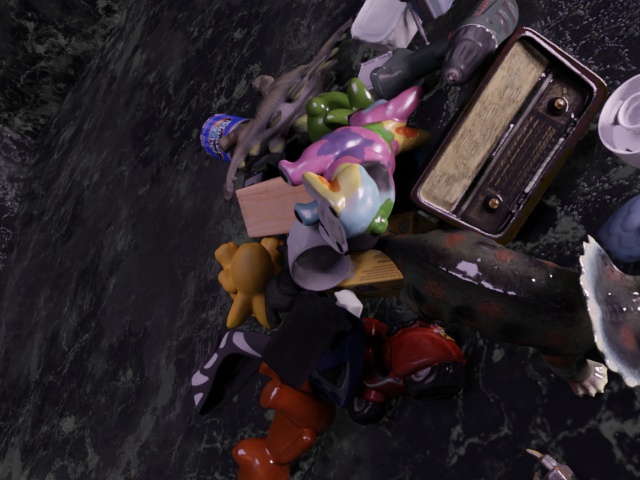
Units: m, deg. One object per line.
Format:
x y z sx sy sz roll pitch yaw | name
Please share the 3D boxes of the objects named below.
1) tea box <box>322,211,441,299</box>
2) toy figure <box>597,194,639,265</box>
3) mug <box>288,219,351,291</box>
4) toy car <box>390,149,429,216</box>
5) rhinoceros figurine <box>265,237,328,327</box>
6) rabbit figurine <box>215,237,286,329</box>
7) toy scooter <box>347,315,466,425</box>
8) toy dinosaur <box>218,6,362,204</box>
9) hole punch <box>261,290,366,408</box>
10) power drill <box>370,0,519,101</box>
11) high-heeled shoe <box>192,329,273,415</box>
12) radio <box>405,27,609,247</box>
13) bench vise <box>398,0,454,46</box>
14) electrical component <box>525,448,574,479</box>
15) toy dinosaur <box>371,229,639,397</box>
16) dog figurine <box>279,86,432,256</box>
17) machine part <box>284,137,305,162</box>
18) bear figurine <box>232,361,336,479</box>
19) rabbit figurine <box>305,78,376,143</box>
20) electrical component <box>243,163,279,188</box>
0.080 0.027 0.758 0.170 0.068 0.098 -10 63 44 | tea box
0.341 -0.040 0.510 0.154 0.058 0.064 -46 20 25 | toy figure
-0.002 -0.002 0.747 0.109 0.081 0.107 -55 29 25 | mug
0.083 -0.070 0.775 0.162 0.102 0.109 -2 64 9 | toy car
-0.037 0.054 0.827 0.073 0.112 0.190 -9 23 19 | rhinoceros figurine
-0.115 0.062 0.868 0.173 0.122 0.162 118 155 -72 | rabbit figurine
0.096 0.143 0.675 0.184 0.075 0.135 -36 45 37 | toy scooter
-0.053 -0.266 1.026 0.199 0.105 0.471 6 63 53 | toy dinosaur
0.005 0.138 0.684 0.116 0.092 0.142 -56 27 -7 | hole punch
0.166 -0.254 0.753 0.232 0.086 0.207 -50 16 -30 | power drill
-0.134 0.225 0.883 0.249 0.086 0.145 -11 66 50 | high-heeled shoe
0.213 -0.110 0.627 0.229 0.131 0.073 -58 1 8 | radio
0.231 -0.432 0.811 0.224 0.128 0.240 -12 40 55 | bench vise
0.210 0.253 0.512 0.078 0.045 0.102 37 103 22 | electrical component
0.168 0.044 0.521 0.405 0.192 0.131 15 73 32 | toy dinosaur
0.068 -0.098 0.667 0.219 0.108 0.192 -37 40 -14 | dog figurine
-0.052 -0.124 1.014 0.084 0.039 0.139 -23 55 46 | machine part
-0.071 0.272 0.753 0.196 0.132 0.120 -49 16 11 | bear figurine
0.070 -0.181 0.840 0.170 0.159 0.121 25 79 36 | rabbit figurine
-0.128 -0.097 1.076 0.119 0.047 0.075 -17 57 41 | electrical component
